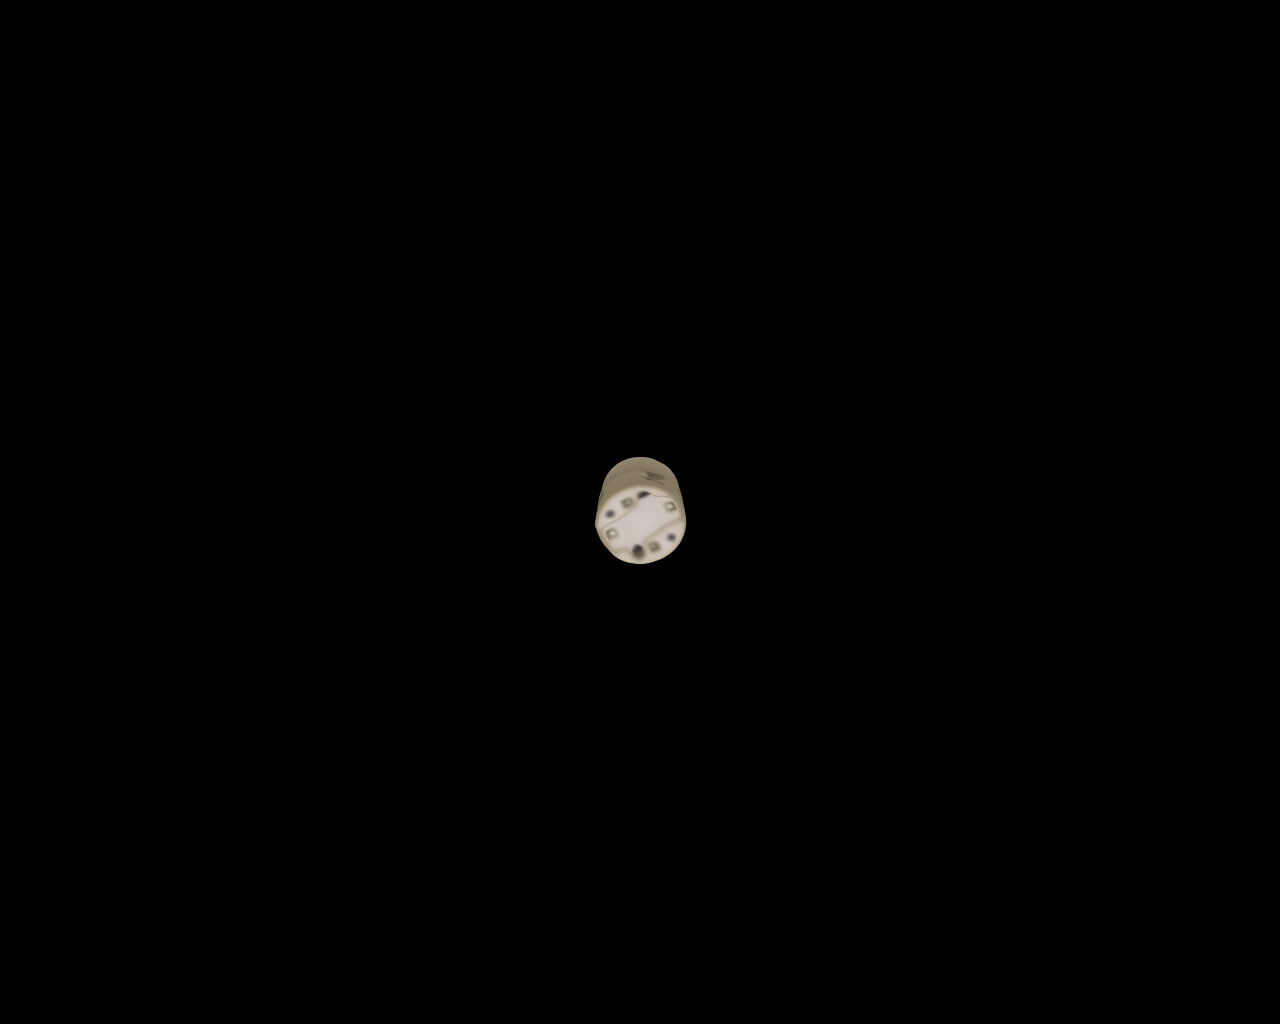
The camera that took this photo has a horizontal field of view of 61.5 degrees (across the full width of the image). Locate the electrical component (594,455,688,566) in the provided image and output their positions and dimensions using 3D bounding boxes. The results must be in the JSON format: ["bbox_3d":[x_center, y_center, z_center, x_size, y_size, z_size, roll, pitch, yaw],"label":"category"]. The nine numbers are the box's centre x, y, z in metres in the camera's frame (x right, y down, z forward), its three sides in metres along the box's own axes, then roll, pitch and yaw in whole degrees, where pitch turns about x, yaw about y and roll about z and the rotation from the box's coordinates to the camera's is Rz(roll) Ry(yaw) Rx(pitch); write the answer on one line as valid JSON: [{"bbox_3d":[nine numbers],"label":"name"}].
[{"bbox_3d":[0.001,-0.003,0.650,0.055,0.055,0.047,0,28,0],"label":"electrical component"}]
